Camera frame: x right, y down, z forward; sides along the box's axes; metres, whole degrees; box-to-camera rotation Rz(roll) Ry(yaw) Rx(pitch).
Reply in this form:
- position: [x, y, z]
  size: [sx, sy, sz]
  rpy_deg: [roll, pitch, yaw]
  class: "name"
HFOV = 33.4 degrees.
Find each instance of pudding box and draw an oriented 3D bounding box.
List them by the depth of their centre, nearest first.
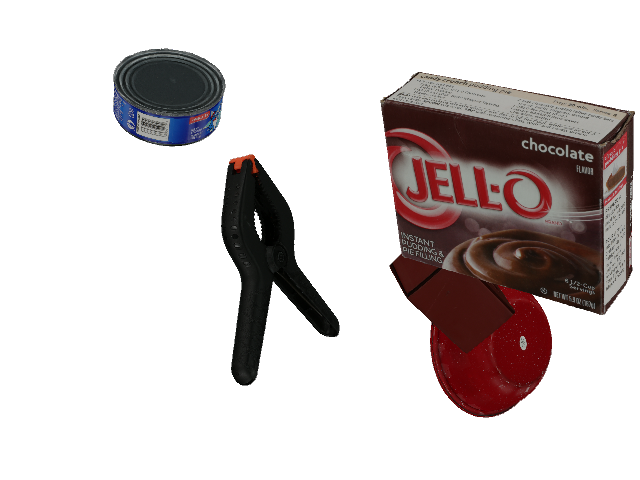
- position: [0.086, -0.024, 0.494]
  size: [0.114, 0.090, 0.039]
  rpy_deg: [15, 43, 33]
  class: "pudding box"

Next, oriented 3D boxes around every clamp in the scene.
- position: [-0.045, 0.021, 1.032]
  size: [0.036, 0.210, 0.164]
  rpy_deg: [-10, 0, 34]
  class: "clamp"

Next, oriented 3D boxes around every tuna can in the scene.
- position: [-0.118, -0.112, 0.832]
  size: [0.086, 0.034, 0.086]
  rpy_deg: [7, 43, -6]
  class: "tuna can"

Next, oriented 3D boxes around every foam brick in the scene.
- position: [0.100, 0.037, 0.812]
  size: [0.078, 0.051, 0.053]
  rpy_deg: [43, 11, -28]
  class: "foam brick"

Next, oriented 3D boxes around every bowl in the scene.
- position: [0.194, 0.108, 1.130]
  size: [0.161, 0.162, 0.055]
  rpy_deg: [0, -4, -35]
  class: "bowl"
